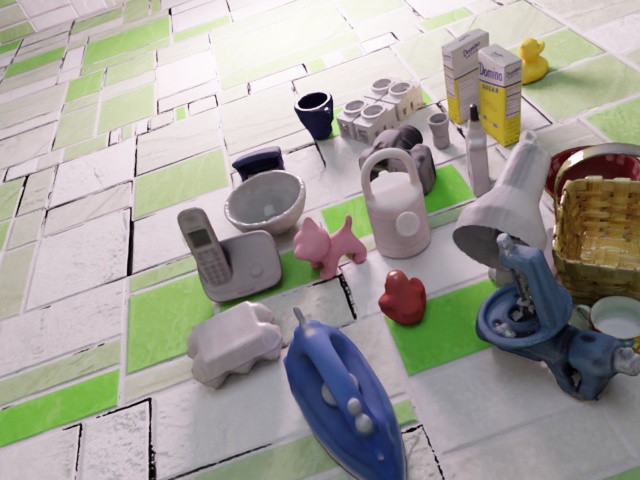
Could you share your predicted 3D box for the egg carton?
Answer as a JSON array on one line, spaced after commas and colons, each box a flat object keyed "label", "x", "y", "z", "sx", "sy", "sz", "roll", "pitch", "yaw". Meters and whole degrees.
[{"label": "egg carton", "x": -0.135, "y": 0.163, "z": 0.903, "sx": 0.150, "sy": 0.069, "sz": 0.107, "roll": -26, "pitch": 42, "yaw": -7}]

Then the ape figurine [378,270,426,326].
[{"label": "ape figurine", "x": 0.124, "y": 0.081, "z": 0.875, "sx": 0.078, "sy": 0.092, "sz": 0.076, "roll": -17, "pitch": 41, "yaw": 3}]

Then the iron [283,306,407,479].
[{"label": "iron", "x": 0.031, "y": 0.200, "z": 0.745, "sx": 0.119, "sy": 0.142, "sz": 0.257, "roll": -29, "pitch": 42, "yaw": -10}]

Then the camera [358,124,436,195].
[{"label": "camera", "x": 0.163, "y": -0.172, "z": 1.125, "sx": 0.142, "sy": 0.101, "sz": 0.137, "roll": 13, "pitch": 51, "yaw": 31}]

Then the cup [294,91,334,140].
[{"label": "cup", "x": 0.003, "y": -0.272, "z": 1.297, "sx": 0.092, "sy": 0.095, "sz": 0.117, "roll": -35, "pitch": 44, "yaw": -17}]

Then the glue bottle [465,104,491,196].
[{"label": "glue bottle", "x": 0.279, "y": -0.165, "z": 1.018, "sx": 0.037, "sy": 0.173, "sz": 0.078, "roll": -9, "pitch": 42, "yaw": 12}]

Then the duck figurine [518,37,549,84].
[{"label": "duck figurine", "x": 0.458, "y": -0.403, "z": 1.272, "sx": 0.104, "sy": 0.086, "sz": 0.077, "roll": -28, "pitch": 42, "yaw": -9}]

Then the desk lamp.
[{"label": "desk lamp", "x": 0.284, "y": -0.018, "z": 0.828, "sx": 0.117, "sy": 0.214, "sz": 0.203, "roll": 14, "pitch": 51, "yaw": 32}]

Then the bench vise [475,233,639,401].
[{"label": "bench vise", "x": 0.290, "y": 0.085, "z": 0.711, "sx": 0.206, "sy": 0.220, "sz": 0.122, "roll": 8, "pitch": 48, "yaw": 28}]

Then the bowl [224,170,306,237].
[{"label": "bowl", "x": -0.098, "y": -0.058, "z": 1.121, "sx": 0.167, "sy": 0.075, "sz": 0.167, "roll": -11, "pitch": 42, "yaw": 10}]

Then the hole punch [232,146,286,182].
[{"label": "hole punch", "x": -0.134, "y": -0.168, "z": 1.240, "sx": 0.108, "sy": 0.091, "sz": 0.101, "roll": -16, "pitch": 41, "yaw": 4}]

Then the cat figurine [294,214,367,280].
[{"label": "cat figurine", "x": 0.009, "y": 0.004, "z": 0.982, "sx": 0.128, "sy": 0.118, "sz": 0.067, "roll": -31, "pitch": 43, "yaw": -12}]

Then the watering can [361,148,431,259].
[{"label": "watering can", "x": 0.128, "y": -0.065, "z": 0.953, "sx": 0.101, "sy": 0.194, "sz": 0.172, "roll": -33, "pitch": 43, "yaw": -14}]

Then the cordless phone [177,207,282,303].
[{"label": "cordless phone", "x": -0.154, "y": 0.012, "z": 0.984, "sx": 0.147, "sy": 0.185, "sz": 0.094, "roll": -19, "pitch": 41, "yaw": 1}]
